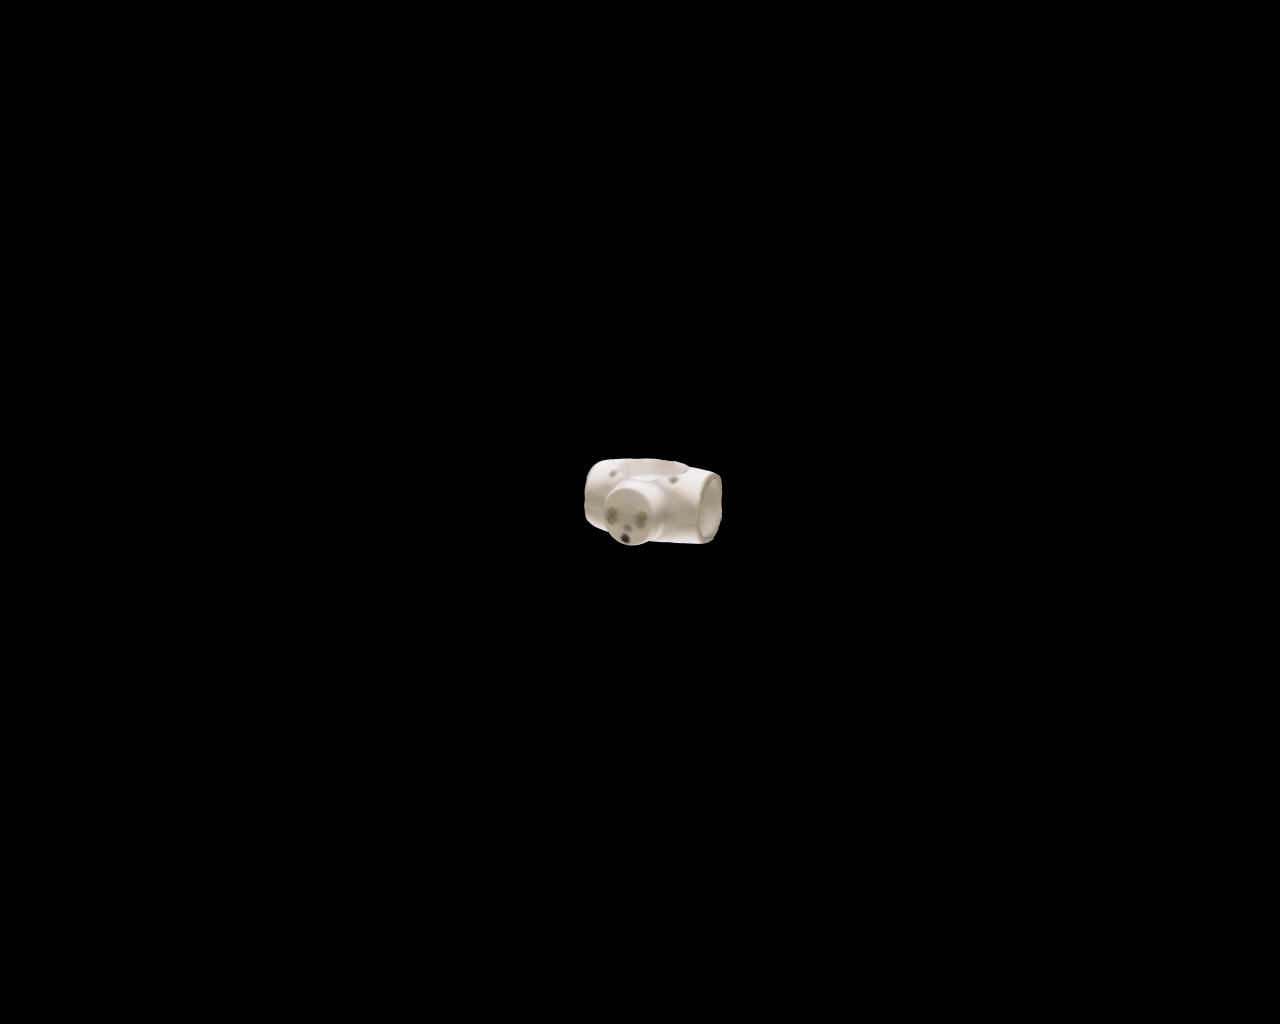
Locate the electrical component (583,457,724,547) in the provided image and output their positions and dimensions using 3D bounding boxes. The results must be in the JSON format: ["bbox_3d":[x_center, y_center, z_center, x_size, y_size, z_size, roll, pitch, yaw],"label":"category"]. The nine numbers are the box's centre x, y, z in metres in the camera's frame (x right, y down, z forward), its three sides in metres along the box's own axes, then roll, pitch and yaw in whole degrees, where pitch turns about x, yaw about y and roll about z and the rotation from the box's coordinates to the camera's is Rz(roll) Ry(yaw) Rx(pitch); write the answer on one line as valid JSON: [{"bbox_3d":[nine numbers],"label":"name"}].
[{"bbox_3d":[0.001,-0.003,0.650,0.077,0.044,0.079,8,20,24],"label":"electrical component"}]
